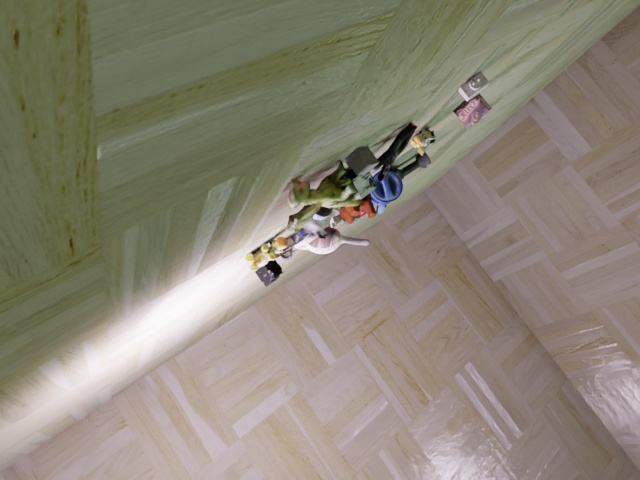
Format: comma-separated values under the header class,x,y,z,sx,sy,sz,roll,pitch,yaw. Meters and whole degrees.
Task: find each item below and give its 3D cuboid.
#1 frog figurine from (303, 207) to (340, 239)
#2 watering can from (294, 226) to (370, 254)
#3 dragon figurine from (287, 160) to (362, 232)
class,x,y,z,sx,sy,sz,roll,pitch,yaw
frog figurine,0.006,-0.094,1.866,0.137,0.123,0.159,5,103,-66
watering can,0.056,0.000,2.296,0.348,0.105,0.222,-5,167,-1
dragon figurine,0.003,-0.104,1.512,0.242,0.124,0.405,-33,161,3
